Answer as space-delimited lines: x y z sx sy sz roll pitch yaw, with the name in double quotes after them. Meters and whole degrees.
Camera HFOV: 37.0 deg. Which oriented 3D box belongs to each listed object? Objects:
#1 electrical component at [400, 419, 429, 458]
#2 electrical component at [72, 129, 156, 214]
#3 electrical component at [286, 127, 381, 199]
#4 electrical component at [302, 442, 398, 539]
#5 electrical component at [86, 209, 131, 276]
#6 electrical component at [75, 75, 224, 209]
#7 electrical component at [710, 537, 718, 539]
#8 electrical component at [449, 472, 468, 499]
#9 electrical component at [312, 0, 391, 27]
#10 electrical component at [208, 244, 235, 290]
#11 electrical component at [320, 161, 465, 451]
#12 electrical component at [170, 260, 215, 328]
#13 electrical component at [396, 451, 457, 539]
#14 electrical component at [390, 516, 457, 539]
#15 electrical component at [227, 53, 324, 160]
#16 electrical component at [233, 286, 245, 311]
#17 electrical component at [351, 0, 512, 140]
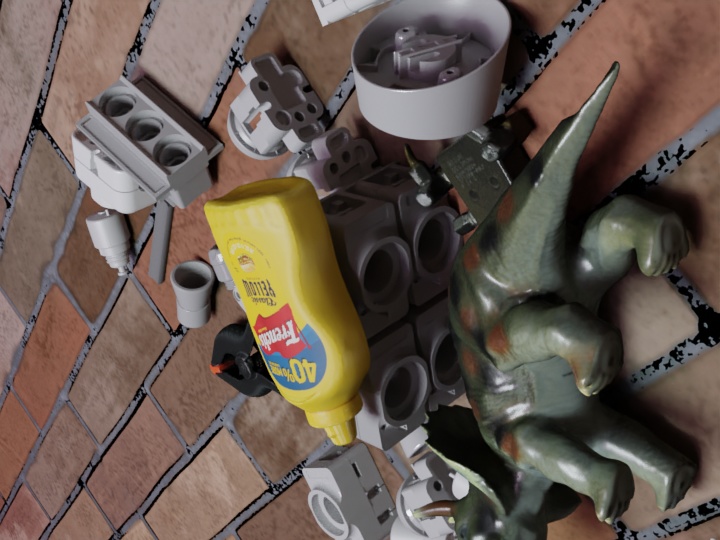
0.040 0.119 0.904 0.065 0.044 0.044 54 144 16 "electrical component"
-0.242 -0.101 1.073 0.095 0.054 0.059 36 139 32 "electrical component"
-0.020 -0.067 0.829 0.057 0.058 0.078 -5 117 51 "electrical component"
-0.010 0.217 1.020 0.050 0.056 0.089 -15 102 53 "electrical component"
-0.269 -0.032 1.169 0.040 0.040 0.078 11 123 46 "electrical component"
-0.192 -0.116 0.994 0.121 0.079 0.063 41 161 24 "electrical component"
0.256 0.205 0.696 0.077 0.047 0.065 39 139 27 "electrical component"
0.110 0.179 0.860 0.078 0.040 0.040 26 133 38 "electrical component"
-0.003 -0.240 0.658 0.062 0.089 0.150 -10 107 53 "electrical component"
-0.118 0.003 1.017 0.035 0.035 0.061 2 118 50 "electrical component"
0.025 0.028 0.801 0.060 0.105 0.186 17 127 43 "electrical component"
-0.169 0.027 1.091 0.044 0.044 0.065 39 144 26 "electrical component"
0.067 0.194 0.910 0.078 0.058 0.057 58 142 3 "electrical component"
0.065 0.240 0.959 0.065 0.044 0.044 -4 112 46 "electrical component"
-0.070 -0.123 0.851 0.078 0.058 0.057 57 142 3 "electrical component"
-0.046 0.023 0.925 0.108 0.056 0.108 51 144 12 "electrical component"
0.044 -0.129 0.678 0.099 0.099 0.064 32 142 33 "electrical component"
